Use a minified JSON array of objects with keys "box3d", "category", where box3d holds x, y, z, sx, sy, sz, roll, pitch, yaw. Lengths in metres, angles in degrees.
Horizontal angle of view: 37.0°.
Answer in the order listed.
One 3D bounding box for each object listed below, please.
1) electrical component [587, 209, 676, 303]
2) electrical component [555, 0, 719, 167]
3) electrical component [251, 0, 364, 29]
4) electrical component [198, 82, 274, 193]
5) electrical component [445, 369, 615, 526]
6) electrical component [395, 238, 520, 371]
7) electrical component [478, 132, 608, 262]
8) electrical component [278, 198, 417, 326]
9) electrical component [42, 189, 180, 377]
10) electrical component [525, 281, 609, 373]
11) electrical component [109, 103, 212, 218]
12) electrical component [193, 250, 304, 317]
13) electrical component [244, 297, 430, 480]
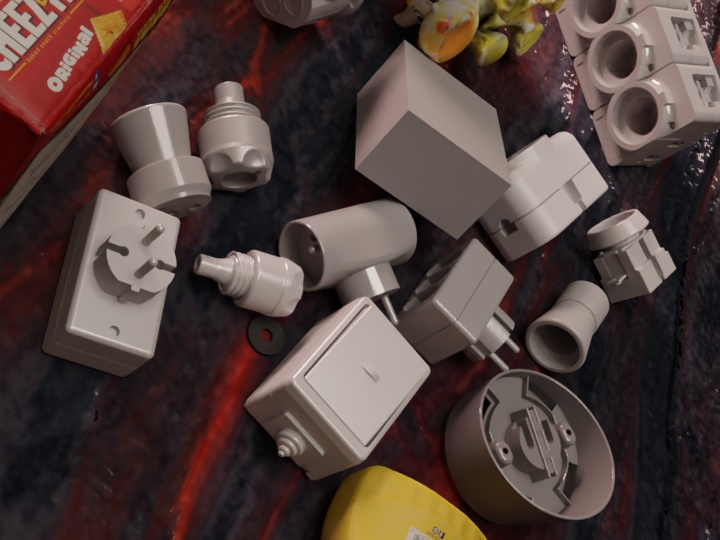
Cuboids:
[{"box3d":[0.203,-0.012,0.814,0.066,0.048,0.055,-33,99,-41],"category":"electrical component"},{"box3d":[0.226,-0.169,0.873,0.062,0.089,0.150,-5,73,-38],"category":"electrical component"},{"box3d":[-0.036,-0.199,0.700,0.051,0.080,0.080,-29,88,-36],"category":"electrical component"},{"box3d":[-0.075,-0.081,0.639,0.043,0.043,0.062,6,65,-35],"category":"electrical component"},{"box3d":[0.104,0.111,0.670,0.099,0.064,0.099,16,61,-31],"category":"electrical component"},{"box3d":[0.073,0.033,0.694,0.077,0.047,0.065,45,50,-10],"category":"electrical component"},{"box3d":[0.126,-0.057,0.771,0.095,0.054,0.059,-37,94,-41],"category":"electrical component"},{"box3d":[0.000,0.000,0.658,0.077,0.043,0.079,-17,80,-40],"category":"electrical component"},{"box3d":[-0.119,0.000,0.548,0.047,0.076,0.083,22,58,-27],"category":"electrical component"},{"box3d":[0.148,0.036,0.754,0.044,0.044,0.065,52,44,-6],"category":"electrical component"},{"box3d":[-0.111,-0.059,0.602,0.045,0.045,0.055,-11,77,-39],"category":"electrical component"},{"box3d":[-0.065,0.005,0.613,0.061,0.035,0.035,18,60,-27],"category":"electrical component"},{"box3d":[-0.013,0.069,0.604,0.061,0.061,0.096,49,49,-8],"category":"electrical component"}]
